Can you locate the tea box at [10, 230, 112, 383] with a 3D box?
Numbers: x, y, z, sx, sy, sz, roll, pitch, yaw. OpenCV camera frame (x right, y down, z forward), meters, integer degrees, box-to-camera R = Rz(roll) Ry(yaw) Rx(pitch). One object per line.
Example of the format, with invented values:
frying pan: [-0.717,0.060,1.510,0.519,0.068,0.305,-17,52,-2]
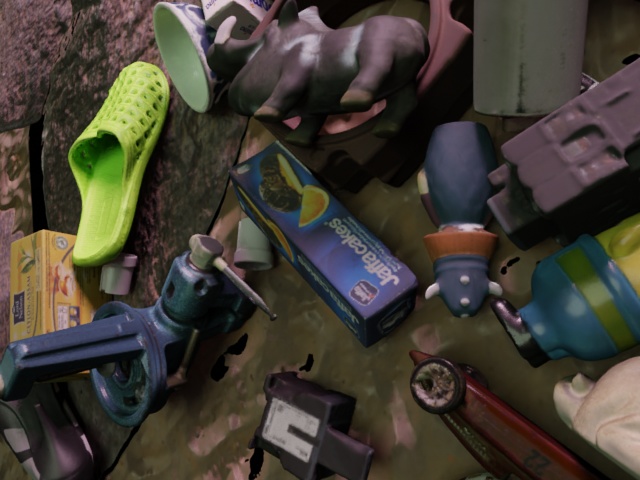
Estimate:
tea box: [-0.309,0.082,0.647,0.068,0.098,0.169,-19,70,26]

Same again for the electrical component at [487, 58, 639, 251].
electrical component: [0.181,-0.045,0.360,0.134,0.114,0.058,-35,60,21]

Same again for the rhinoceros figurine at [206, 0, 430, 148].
rhinoceros figurine: [-0.012,-0.135,0.421,0.191,0.073,0.112,9,86,32]

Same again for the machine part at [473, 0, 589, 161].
machine part: [0.147,-0.175,0.373,0.079,0.079,0.242,8,117,32]

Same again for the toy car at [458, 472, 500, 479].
toy car: [0.140,0.262,0.358,0.073,0.056,0.202,-33,65,22]

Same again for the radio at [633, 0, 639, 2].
radio: [0.245,-0.237,0.367,0.230,0.073,0.131,39,118,32]

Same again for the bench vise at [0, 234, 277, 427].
bench vise: [-0.179,0.093,0.493,0.223,0.240,0.129,-49,63,32]

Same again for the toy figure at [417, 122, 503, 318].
toy figure: [0.114,-0.016,0.431,0.064,0.057,0.154,-3,84,37]

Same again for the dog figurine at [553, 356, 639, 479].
dog figurine: [0.258,0.077,0.307,0.172,0.121,0.190,34,87,22]

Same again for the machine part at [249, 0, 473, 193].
machine part: [0.034,-0.163,0.492,0.201,0.087,0.202,-50,61,13]

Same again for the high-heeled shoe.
high-heeled shoe: [-0.355,0.242,0.678,0.249,0.086,0.145,3,114,50]

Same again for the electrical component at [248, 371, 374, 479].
electrical component: [0.000,0.167,0.468,0.119,0.047,0.074,11,87,32]

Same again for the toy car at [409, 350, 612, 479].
toy car: [0.140,0.144,0.362,0.202,0.089,0.053,34,95,31]

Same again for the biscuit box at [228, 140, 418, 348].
biscuit box: [-0.001,-0.001,0.480,0.059,0.062,0.203,-35,60,-17]

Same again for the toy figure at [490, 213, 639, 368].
toy figure: [0.208,0.028,0.351,0.180,0.082,0.089,-36,75,16]
